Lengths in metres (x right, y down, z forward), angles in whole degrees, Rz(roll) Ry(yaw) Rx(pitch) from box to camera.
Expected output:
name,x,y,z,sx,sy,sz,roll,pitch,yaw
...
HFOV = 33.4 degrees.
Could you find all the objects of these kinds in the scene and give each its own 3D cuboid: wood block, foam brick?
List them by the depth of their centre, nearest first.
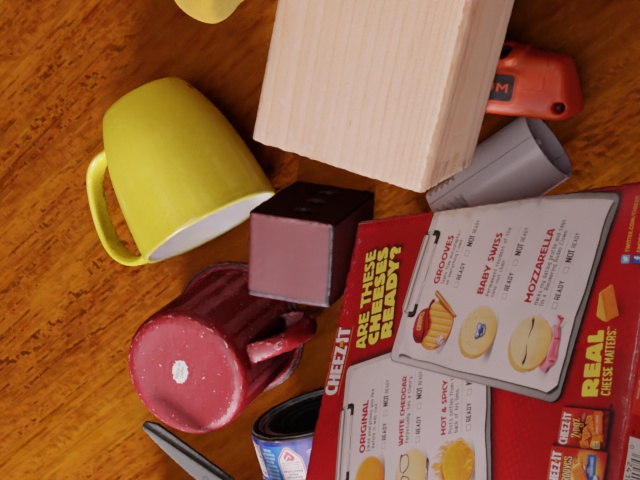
name,x,y,z,sx,sy,sz,roll,pitch,yaw
wood block,0.044,-0.138,0.498,0.091,0.090,0.206,19,110,19
foam brick,-0.004,0.001,0.631,0.053,0.078,0.051,8,109,17

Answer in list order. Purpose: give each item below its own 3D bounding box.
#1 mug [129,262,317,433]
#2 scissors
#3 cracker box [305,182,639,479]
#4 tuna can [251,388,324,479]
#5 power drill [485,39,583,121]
name,x,y,z,sx,sy,sz,roll,pitch,yaw
mug,-0.057,0.068,0.671,0.117,0.081,0.093,-12,102,25
scissors,-0.011,0.160,0.621,0.096,0.016,0.202,-41,84,19
cracker box,0.091,0.067,0.528,0.214,0.072,0.164,-8,65,56
tuna can,0.001,0.121,0.663,0.086,0.086,0.034,-12,100,25
power drill,0.107,-0.159,0.548,0.185,0.057,0.188,9,107,22
